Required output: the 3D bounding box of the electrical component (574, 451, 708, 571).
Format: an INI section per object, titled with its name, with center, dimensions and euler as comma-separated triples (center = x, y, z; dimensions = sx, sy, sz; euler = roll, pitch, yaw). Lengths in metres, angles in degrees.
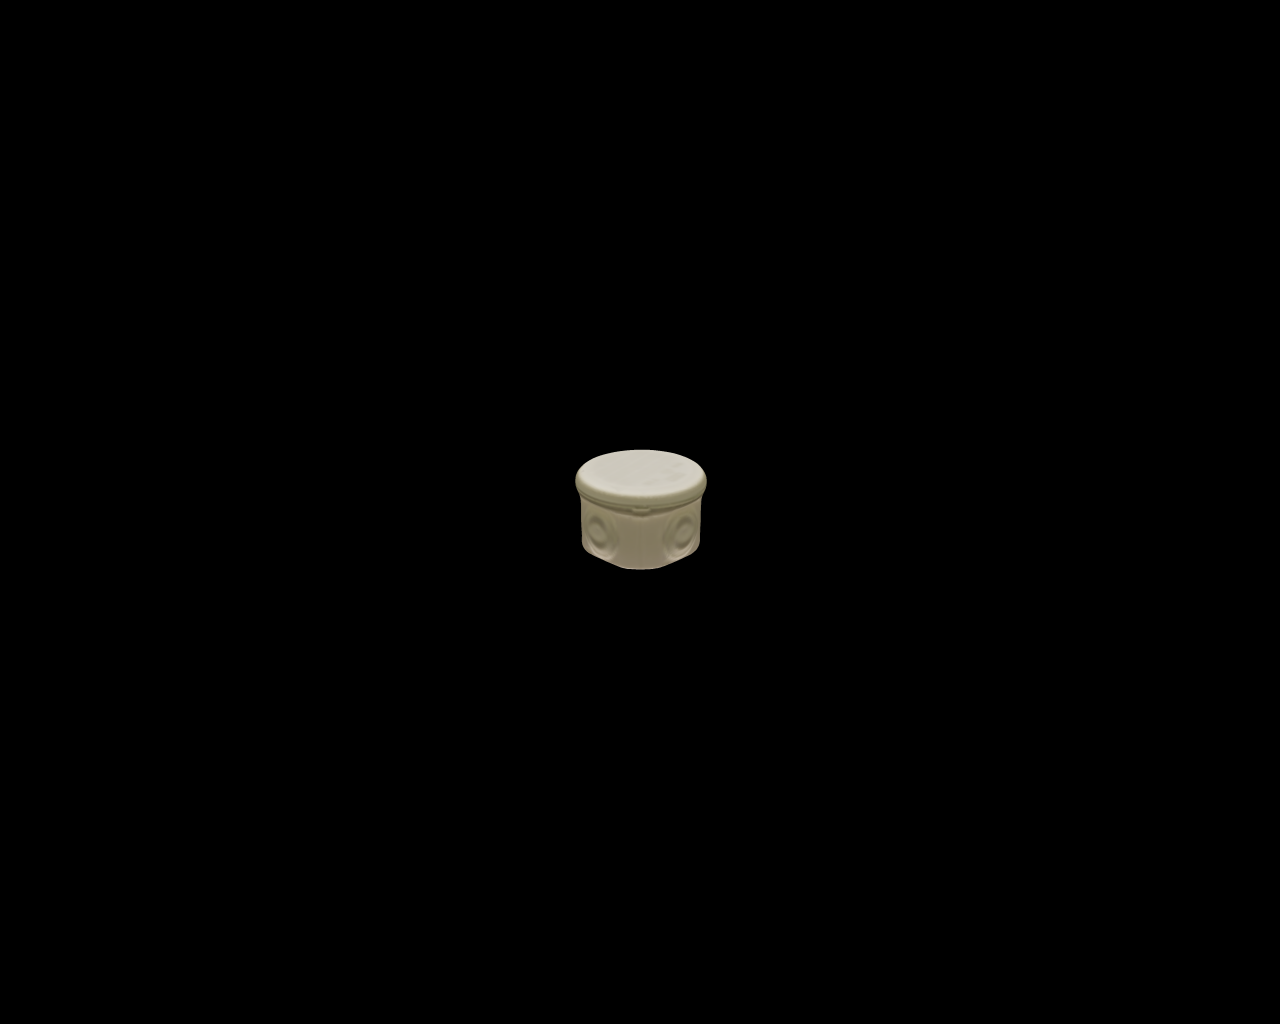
[electrical component]
center = 0.001, -0.003, 0.650
dimensions = 0.080, 0.050, 0.080
euler = 0, 24, 0
